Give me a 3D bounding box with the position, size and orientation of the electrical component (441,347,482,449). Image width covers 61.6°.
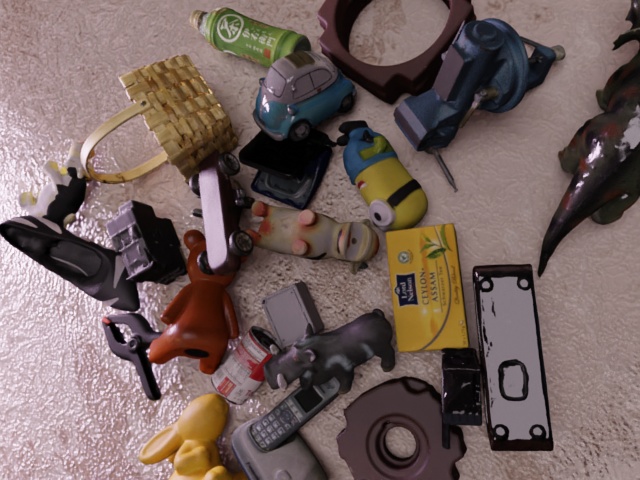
[{"bbox_3d":[0.176,0.201,0.673,0.048,0.075,0.119,-2,95,11],"label":"electrical component"}]

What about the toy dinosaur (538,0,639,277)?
[{"bbox_3d":[0.372,-0.140,0.646,0.131,0.192,0.404,22,88,21],"label":"toy dinosaur"}]

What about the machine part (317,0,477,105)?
[{"bbox_3d":[0.114,-0.325,0.811,0.202,0.087,0.201,41,95,20],"label":"machine part"}]

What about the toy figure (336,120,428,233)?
[{"bbox_3d":[0.089,-0.096,0.790,0.089,0.082,0.180,-27,72,11],"label":"toy figure"}]

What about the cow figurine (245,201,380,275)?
[{"bbox_3d":[-0.002,-0.002,0.796,0.195,0.127,0.085,9,87,34],"label":"cow figurine"}]

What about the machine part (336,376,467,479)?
[{"bbox_3d":[0.110,0.280,0.743,0.180,0.056,0.179,-3,80,17],"label":"machine part"}]

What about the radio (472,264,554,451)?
[{"bbox_3d":[0.239,0.143,0.680,0.073,0.131,0.229,-7,81,15],"label":"radio"}]

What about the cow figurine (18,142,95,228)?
[{"bbox_3d":[-0.457,-0.094,0.973,0.167,0.068,0.098,-45,77,11],"label":"cow figurine"}]

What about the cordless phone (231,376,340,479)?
[{"bbox_3d":[-0.021,0.286,0.770,0.184,0.088,0.147,-40,54,-8],"label":"cordless phone"}]

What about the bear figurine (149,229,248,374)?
[{"bbox_3d":[-0.187,0.093,0.847,0.132,0.120,0.196,-49,34,48],"label":"bear figurine"}]

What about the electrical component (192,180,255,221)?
[{"bbox_3d":[-0.161,-0.063,0.884,0.102,0.045,0.078,19,87,20],"label":"electrical component"}]

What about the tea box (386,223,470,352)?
[{"bbox_3d":[0.152,0.068,0.753,0.098,0.068,0.169,-9,81,16],"label":"tea box"}]

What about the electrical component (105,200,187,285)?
[{"bbox_3d":[-0.283,0.003,0.879,0.058,0.115,0.134,-28,77,10],"label":"electrical component"}]

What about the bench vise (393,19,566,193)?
[{"bbox_3d":[0.227,-0.206,0.729,0.241,0.223,0.129,-23,55,-19],"label":"bench vise"}]

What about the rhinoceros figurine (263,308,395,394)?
[{"bbox_3d":[0.014,0.162,0.753,0.190,0.112,0.073,-23,47,7],"label":"rhinoceros figurine"}]

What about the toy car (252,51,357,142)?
[{"bbox_3d":[-0.027,-0.227,0.809,0.162,0.102,0.109,-29,54,-11],"label":"toy car"}]

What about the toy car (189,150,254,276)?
[{"bbox_3d":[-0.148,-0.042,0.810,0.089,0.053,0.202,-32,58,35],"label":"toy car"}]

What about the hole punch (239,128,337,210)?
[{"bbox_3d":[-0.050,-0.120,0.844,0.142,0.092,0.116,22,58,26],"label":"hole punch"}]

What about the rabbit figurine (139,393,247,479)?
[{"bbox_3d":[-0.183,0.324,0.819,0.162,0.121,0.173,-12,65,26],"label":"rabbit figurine"}]

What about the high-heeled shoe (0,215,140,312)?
[{"bbox_3d":[-0.418,0.039,0.901,0.249,0.145,0.086,34,94,21],"label":"high-heeled shoe"}]
